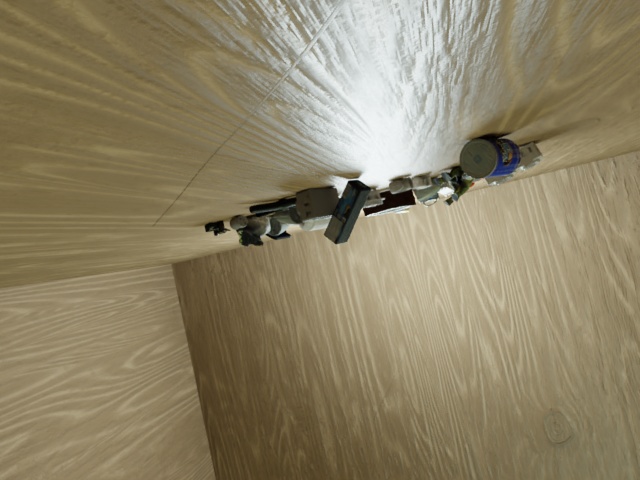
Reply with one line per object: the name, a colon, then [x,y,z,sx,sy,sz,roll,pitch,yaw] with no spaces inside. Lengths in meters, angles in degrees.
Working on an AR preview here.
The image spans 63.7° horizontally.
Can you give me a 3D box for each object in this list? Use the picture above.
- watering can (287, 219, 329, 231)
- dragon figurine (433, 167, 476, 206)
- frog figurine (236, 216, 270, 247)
watering can: [0.006,-0.096,1.910,0.225,0.104,0.345,-13,179,-25]
dragon figurine: [0.566,-0.247,1.899,0.244,0.122,0.407,-31,179,-14]
frog figurine: [-0.244,-0.056,1.968,0.136,0.121,0.163,-26,-154,40]
